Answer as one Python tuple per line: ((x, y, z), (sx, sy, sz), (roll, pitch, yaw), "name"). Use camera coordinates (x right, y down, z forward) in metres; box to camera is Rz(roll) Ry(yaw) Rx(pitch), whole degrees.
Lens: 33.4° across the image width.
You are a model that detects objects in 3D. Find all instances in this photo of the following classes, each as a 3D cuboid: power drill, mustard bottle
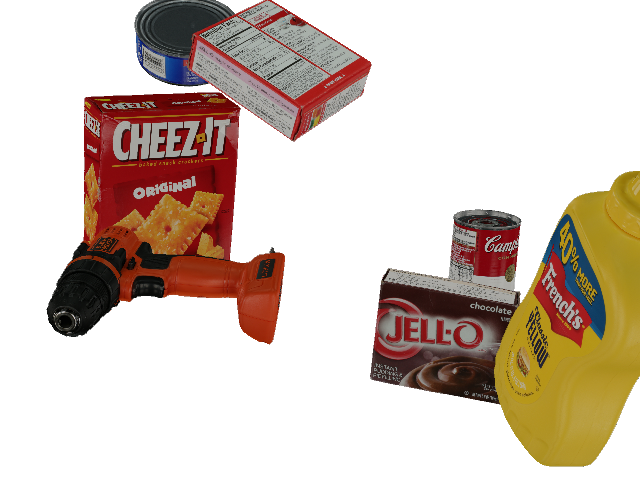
((-0.128, 0.042, 0.920), (0.187, 0.057, 0.184), (9, 21, 0), "power drill")
((0.150, 0.032, 0.574), (0.058, 0.096, 0.192), (3, -46, -12), "mustard bottle")

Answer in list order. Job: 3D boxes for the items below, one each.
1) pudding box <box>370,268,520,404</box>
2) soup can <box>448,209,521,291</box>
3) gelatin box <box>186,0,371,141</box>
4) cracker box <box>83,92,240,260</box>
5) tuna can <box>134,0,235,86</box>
((0.101, 0.077, 0.872), (0.113, 0.090, 0.039), (9, 22, 10), "pudding box")
((0.166, 0.026, 1.091), (0.068, 0.102, 0.068), (2, 16, -1), "soup can")
((-0.026, -0.107, 0.659), (0.089, 0.030, 0.073), (35, 46, 18), "gelatin box")
((-0.180, -0.054, 1.207), (0.163, 0.214, 0.072), (-7, 25, -28), "cracker box")
((-0.110, -0.166, 0.884), (0.086, 0.086, 0.034), (0, -44, -7), "tuna can")
